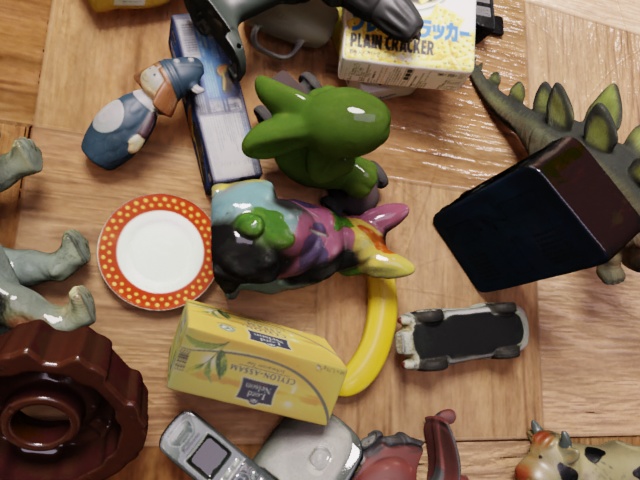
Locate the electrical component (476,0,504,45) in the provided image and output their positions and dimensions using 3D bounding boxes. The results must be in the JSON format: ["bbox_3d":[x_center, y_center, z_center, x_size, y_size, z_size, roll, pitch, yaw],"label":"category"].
[{"bbox_3d":[0.231,-0.332,0.794,0.119,0.048,0.075,6,78,-17],"label":"electrical component"}]

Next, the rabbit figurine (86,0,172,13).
[{"bbox_3d":[-0.212,-0.363,0.609,0.162,0.121,0.173,-22,69,-25],"label":"rabbit figurine"}]

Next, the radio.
[{"bbox_3d":[0.241,-0.020,0.642,0.073,0.229,0.131,-35,88,-23],"label":"radio"}]

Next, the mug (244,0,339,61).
[{"bbox_3d":[-0.035,-0.277,0.672,0.107,0.081,0.109,18,81,-21],"label":"mug"}]

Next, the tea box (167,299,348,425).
[{"bbox_3d":[-0.068,0.126,0.564,0.169,0.098,0.068,20,94,-18],"label":"tea box"}]

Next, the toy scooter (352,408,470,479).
[{"bbox_3d":[0.110,0.261,0.622,0.184,0.075,0.135,13,76,-21],"label":"toy scooter"}]

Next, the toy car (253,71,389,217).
[{"bbox_3d":[0.000,-0.114,0.666,0.089,0.053,0.202,-40,98,-9],"label":"toy car"}]

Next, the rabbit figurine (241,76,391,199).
[{"bbox_3d":[0.005,-0.120,0.554,0.159,0.170,0.121,11,86,-15],"label":"rabbit figurine"}]

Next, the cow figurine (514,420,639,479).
[{"bbox_3d":[0.341,0.299,0.693,0.195,0.085,0.127,1,86,-17],"label":"cow figurine"}]

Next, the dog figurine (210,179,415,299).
[{"bbox_3d":[-0.001,-0.002,0.583,0.219,0.191,0.108,-4,75,-5],"label":"dog figurine"}]

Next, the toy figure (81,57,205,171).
[{"bbox_3d":[-0.186,-0.140,0.571,0.154,0.058,0.064,-43,91,8],"label":"toy figure"}]

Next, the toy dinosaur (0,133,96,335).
[{"bbox_3d":[-0.333,0.012,0.494,0.192,0.131,0.404,-23,97,-2],"label":"toy dinosaur"}]

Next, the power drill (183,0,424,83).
[{"bbox_3d":[-0.027,-0.261,0.579,0.207,0.086,0.232,-38,88,-6],"label":"power drill"}]

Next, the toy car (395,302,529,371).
[{"bbox_3d":[0.182,0.120,0.682,0.202,0.056,0.073,-2,85,-24],"label":"toy car"}]

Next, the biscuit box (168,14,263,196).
[{"bbox_3d":[-0.124,-0.157,0.624,0.059,0.063,0.202,-12,84,-21],"label":"biscuit box"}]

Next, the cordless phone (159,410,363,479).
[{"bbox_3d":[-0.062,0.219,0.566,0.184,0.089,0.146,41,70,-4],"label":"cordless phone"}]

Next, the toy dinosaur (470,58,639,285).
[{"bbox_3d":[0.340,-0.103,0.709,0.105,0.198,0.472,-26,56,-33],"label":"toy dinosaur"}]

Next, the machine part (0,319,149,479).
[{"bbox_3d":[-0.245,0.153,0.480,0.179,0.056,0.179,-5,118,-9],"label":"machine part"}]
